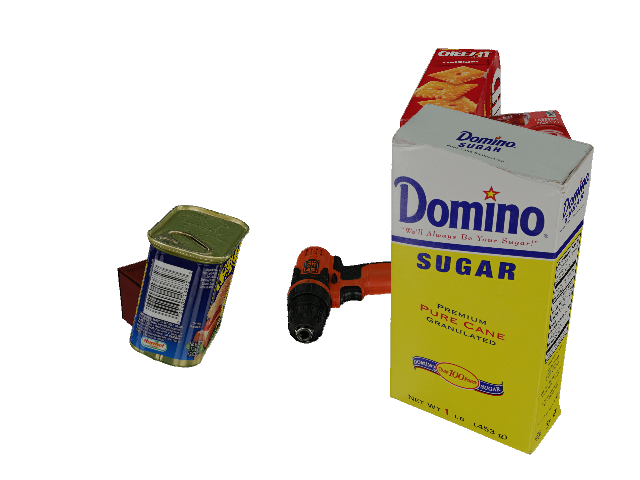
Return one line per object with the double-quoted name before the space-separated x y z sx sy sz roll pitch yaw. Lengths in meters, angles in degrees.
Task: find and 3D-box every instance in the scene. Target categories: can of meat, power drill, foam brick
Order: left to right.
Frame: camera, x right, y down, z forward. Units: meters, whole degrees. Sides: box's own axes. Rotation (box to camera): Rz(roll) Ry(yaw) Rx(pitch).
"foam brick" -0.138 0.046 0.974 0.078 0.051 0.053 -17 27 -32
"can of meat" -0.093 0.031 0.747 0.057 0.084 0.102 16 17 2
"power drill" 0.055 0.061 1.241 0.187 0.057 0.184 0 28 4

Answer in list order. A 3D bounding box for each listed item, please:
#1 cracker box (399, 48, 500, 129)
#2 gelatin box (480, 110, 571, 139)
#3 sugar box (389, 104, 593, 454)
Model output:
"cracker box" 0.127 -0.073 1.003 0.072 0.164 0.213 4 27 15
"gelatin box" 0.144 -0.065 0.799 0.089 0.030 0.073 -5 38 -1
"sugar box" 0.084 0.023 0.561 0.093 0.176 0.048 18 42 28
